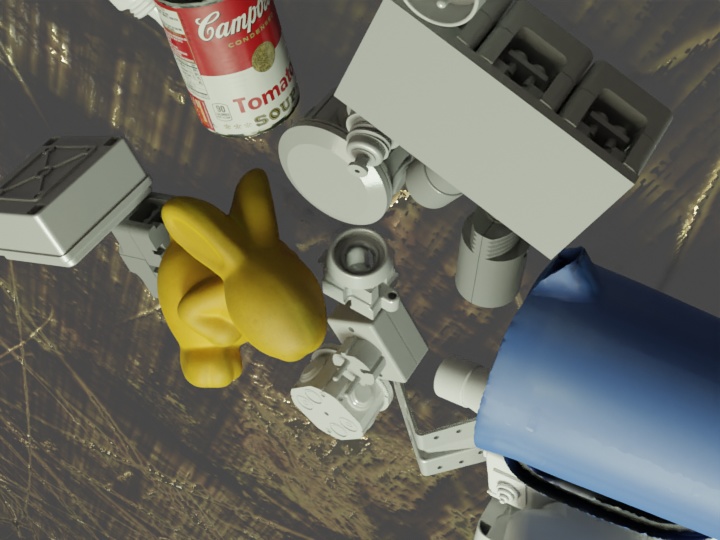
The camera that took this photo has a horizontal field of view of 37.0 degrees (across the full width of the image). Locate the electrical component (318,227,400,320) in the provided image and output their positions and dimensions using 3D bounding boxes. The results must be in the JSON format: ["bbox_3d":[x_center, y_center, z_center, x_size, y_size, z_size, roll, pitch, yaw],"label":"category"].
[{"bbox_3d":[0.000,0.000,0.780,0.066,0.048,0.055,28,156,15],"label":"electrical component"}]

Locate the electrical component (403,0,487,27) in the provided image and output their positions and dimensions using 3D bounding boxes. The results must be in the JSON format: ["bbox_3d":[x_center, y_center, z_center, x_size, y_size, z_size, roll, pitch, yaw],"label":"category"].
[{"bbox_3d":[0.038,-0.154,0.497,0.079,0.077,0.044,15,143,33],"label":"electrical component"}]

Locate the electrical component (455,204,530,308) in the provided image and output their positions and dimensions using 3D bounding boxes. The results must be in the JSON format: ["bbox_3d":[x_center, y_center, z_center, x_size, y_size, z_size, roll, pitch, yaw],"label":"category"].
[{"bbox_3d":[0.084,-0.017,0.671,0.043,0.043,0.081,27,148,17],"label":"electrical component"}]

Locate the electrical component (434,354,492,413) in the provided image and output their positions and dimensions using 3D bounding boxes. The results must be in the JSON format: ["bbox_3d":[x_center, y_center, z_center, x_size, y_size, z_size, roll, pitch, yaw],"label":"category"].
[{"bbox_3d":[0.089,0.089,0.814,0.065,0.044,0.044,20,146,35],"label":"electrical component"}]

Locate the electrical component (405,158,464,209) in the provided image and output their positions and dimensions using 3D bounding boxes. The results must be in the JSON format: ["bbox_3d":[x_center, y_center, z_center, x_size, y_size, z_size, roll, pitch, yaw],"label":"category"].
[{"bbox_3d":[0.055,-0.061,0.644,0.044,0.044,0.065,42,154,-8],"label":"electrical component"}]

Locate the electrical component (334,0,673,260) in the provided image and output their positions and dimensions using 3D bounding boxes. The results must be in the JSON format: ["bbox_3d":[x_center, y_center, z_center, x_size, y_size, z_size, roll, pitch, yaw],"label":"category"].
[{"bbox_3d":[0.074,-0.089,0.564,0.150,0.061,0.089,37,150,0],"label":"electrical component"}]

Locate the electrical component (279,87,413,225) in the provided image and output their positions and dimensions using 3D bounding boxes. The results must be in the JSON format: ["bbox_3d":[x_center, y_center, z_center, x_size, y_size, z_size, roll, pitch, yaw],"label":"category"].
[{"bbox_3d":[-0.007,-0.072,0.682,0.080,0.051,0.080,26,148,18],"label":"electrical component"}]

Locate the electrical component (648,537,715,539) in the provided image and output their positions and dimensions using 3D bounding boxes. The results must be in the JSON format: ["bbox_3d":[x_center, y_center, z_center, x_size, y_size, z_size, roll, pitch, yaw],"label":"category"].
[{"bbox_3d":[0.219,0.156,0.749,0.096,0.061,0.061,-8,128,50],"label":"electrical component"}]

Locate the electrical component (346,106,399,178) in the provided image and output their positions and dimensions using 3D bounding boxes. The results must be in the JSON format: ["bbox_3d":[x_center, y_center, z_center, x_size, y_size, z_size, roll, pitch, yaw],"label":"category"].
[{"bbox_3d":[0.011,-0.088,0.621,0.040,0.078,0.040,17,154,9],"label":"electrical component"}]

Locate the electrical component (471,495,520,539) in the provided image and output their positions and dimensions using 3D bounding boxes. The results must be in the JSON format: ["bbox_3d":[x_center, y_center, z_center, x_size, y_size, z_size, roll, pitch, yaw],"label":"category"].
[{"bbox_3d":[0.141,0.186,0.820,0.078,0.113,0.057,26,145,18],"label":"electrical component"}]

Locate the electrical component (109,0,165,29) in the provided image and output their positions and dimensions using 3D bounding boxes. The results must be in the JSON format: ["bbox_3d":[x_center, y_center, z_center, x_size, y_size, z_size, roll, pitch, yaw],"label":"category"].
[{"bbox_3d":[-0.137,-0.179,0.679,0.048,0.048,0.062,-7,135,50],"label":"electrical component"}]

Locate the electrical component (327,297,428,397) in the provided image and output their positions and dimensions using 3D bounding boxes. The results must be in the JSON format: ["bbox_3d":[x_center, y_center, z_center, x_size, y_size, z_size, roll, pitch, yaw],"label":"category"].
[{"bbox_3d":[0.005,0.063,0.828,0.047,0.076,0.065,5,137,42],"label":"electrical component"}]

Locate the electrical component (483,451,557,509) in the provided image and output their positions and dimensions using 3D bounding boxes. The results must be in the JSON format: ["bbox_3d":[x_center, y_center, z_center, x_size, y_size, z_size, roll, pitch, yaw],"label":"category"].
[{"bbox_3d":[0.132,0.132,0.772,0.061,0.096,0.061,21,146,26],"label":"electrical component"}]

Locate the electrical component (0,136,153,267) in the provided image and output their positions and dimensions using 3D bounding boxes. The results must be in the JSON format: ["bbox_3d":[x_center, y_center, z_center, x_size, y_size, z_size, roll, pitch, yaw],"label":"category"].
[{"bbox_3d":[-0.247,-0.059,0.891,0.109,0.108,0.056,6,135,41],"label":"electrical component"}]

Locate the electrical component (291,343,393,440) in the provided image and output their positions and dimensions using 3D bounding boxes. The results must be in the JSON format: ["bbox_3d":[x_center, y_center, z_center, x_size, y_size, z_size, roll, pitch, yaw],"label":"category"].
[{"bbox_3d":[-0.016,0.106,0.933,0.080,0.051,0.080,26,148,18],"label":"electrical component"}]

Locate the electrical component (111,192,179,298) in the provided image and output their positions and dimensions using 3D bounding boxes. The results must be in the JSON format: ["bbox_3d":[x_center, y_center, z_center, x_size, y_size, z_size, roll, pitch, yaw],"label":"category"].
[{"bbox_3d":[-0.167,-0.019,0.920,0.056,0.050,0.089,12,141,36],"label":"electrical component"}]

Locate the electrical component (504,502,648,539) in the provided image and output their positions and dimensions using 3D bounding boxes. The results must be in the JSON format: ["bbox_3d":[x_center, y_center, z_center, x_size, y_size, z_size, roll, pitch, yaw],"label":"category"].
[{"bbox_3d":[0.147,0.197,0.736,0.095,0.059,0.053,4,142,4],"label":"electrical component"}]
